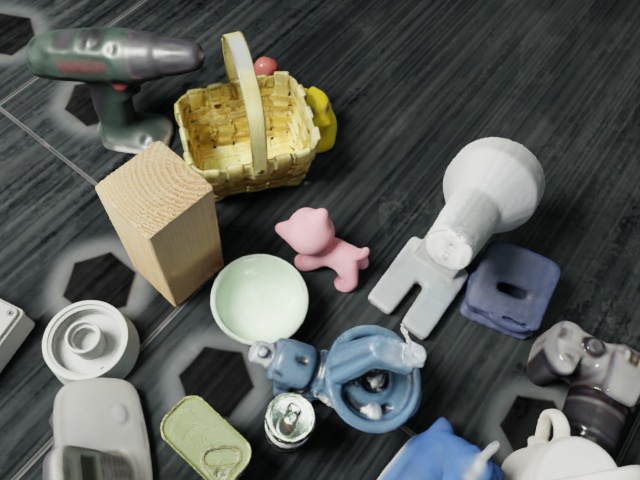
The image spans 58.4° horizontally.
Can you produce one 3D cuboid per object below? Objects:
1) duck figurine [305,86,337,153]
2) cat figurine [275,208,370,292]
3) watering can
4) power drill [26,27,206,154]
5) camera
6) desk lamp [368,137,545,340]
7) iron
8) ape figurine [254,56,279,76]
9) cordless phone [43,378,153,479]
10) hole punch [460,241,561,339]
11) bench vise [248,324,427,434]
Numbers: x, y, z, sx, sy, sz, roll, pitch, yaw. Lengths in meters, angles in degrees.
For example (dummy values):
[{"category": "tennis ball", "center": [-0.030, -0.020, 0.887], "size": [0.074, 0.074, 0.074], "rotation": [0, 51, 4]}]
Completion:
[{"category": "duck figurine", "center": [-0.010, -0.196, 0.870], "size": [0.077, 0.086, 0.104], "rotation": [-15, 67, -13]}, {"category": "cat figurine", "center": [0.007, 0.003, 0.758], "size": [0.127, 0.118, 0.067], "rotation": [23, 64, 6]}, {"category": "watering can", "center": [0.277, 0.273, 0.615], "size": [0.101, 0.194, 0.172], "rotation": [-23, 69, -16]}, {"category": "power drill", "center": [-0.261, -0.205, 0.779], "size": [0.229, 0.208, 0.075], "rotation": [8, 64, -2]}, {"category": "camera", "center": [0.335, 0.191, 0.713], "size": [0.143, 0.101, 0.137], "rotation": [29, 65, 8]}, {"category": "desk lamp", "center": [0.173, -0.002, 0.725], "size": [0.118, 0.213, 0.203], "rotation": [34, 66, 11]}, {"category": "iron", "center": [0.102, 0.311, 0.607], "size": [0.118, 0.141, 0.259], "rotation": [40, 67, 13]}, {"category": "ape figurine", "center": [-0.083, -0.242, 0.881], "size": [0.076, 0.092, 0.077], "rotation": [-18, 67, -14]}, {"category": "cordless phone", "center": [-0.240, 0.209, 0.595], "size": [0.094, 0.185, 0.147], "rotation": [-15, 67, -13]}, {"category": "hole punch", "center": [0.255, 0.068, 0.768], "size": [0.108, 0.091, 0.101], "rotation": [21, 64, 4]}, {"category": "bench vise", "center": [0.027, 0.152, 0.632], "size": [0.207, 0.220, 0.121], "rotation": [-3, 65, -7]}]
